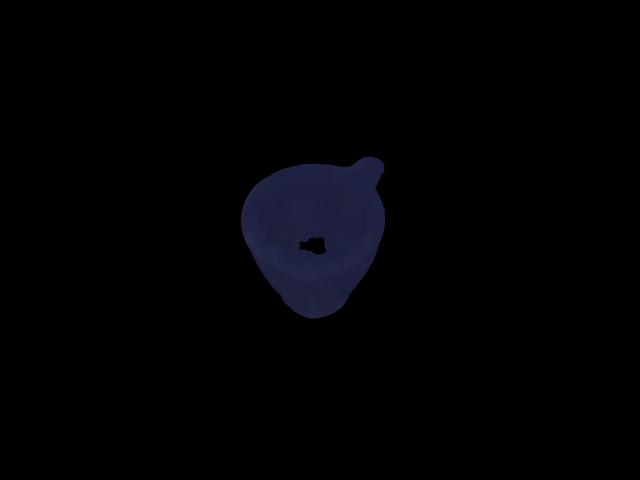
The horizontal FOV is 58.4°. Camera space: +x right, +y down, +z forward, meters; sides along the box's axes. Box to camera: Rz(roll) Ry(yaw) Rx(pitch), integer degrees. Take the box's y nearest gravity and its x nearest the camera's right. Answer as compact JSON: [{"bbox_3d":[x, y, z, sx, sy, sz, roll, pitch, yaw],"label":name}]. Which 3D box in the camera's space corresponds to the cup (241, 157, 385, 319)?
[{"bbox_3d":[0.004,0.001,0.400,0.091,0.095,0.118,32,58,23],"label":"cup"}]
